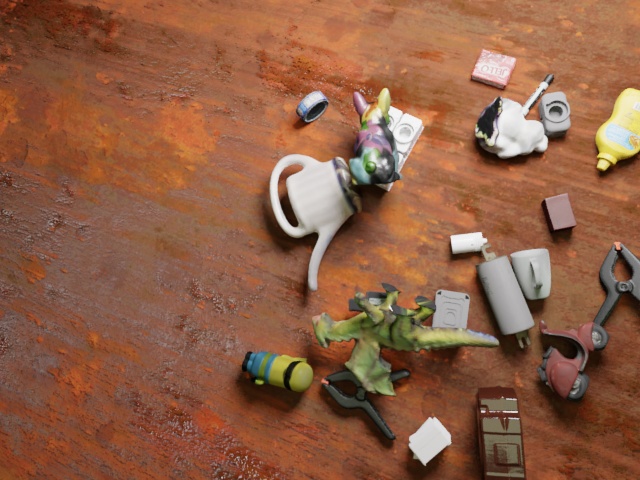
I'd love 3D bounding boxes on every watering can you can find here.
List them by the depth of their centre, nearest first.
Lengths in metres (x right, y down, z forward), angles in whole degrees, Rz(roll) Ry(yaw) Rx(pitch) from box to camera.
[{"bbox_3d":[0.004,-0.065,1.288,0.223,0.103,0.350,-22,80,9],"label":"watering can"}]

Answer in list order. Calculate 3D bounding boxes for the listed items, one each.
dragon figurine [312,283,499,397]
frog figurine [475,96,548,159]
[{"bbox_3d":[0.167,0.245,1.177,0.412,0.123,0.239,23,109,16],"label":"dragon figurine"},{"bbox_3d":[0.459,-0.261,1.227,0.159,0.121,0.139,10,74,-21],"label":"frog figurine"}]
